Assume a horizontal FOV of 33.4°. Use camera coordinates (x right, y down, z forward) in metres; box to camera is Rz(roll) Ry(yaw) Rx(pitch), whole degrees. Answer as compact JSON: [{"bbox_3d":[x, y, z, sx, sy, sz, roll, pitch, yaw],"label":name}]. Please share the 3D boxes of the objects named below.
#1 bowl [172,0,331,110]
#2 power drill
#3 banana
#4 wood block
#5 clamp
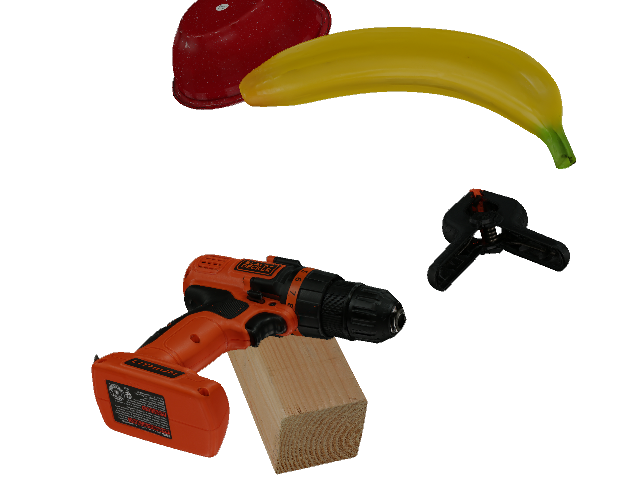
[{"bbox_3d":[-0.074,-0.189,0.958,0.162,0.162,0.055,0,-44,35],"label":"bowl"},{"bbox_3d":[-0.054,0.075,0.757,0.185,0.057,0.187,8,28,29],"label":"power drill"},{"bbox_3d":[0.054,-0.093,0.616,0.198,0.069,0.037,12,-33,13],"label":"banana"},{"bbox_3d":[-0.034,0.129,1.114,0.090,0.090,0.206,-9,42,-19],"label":"wood block"},{"bbox_3d":[0.162,-0.006,0.967,0.120,0.039,0.171,-1,27,11],"label":"clamp"}]
